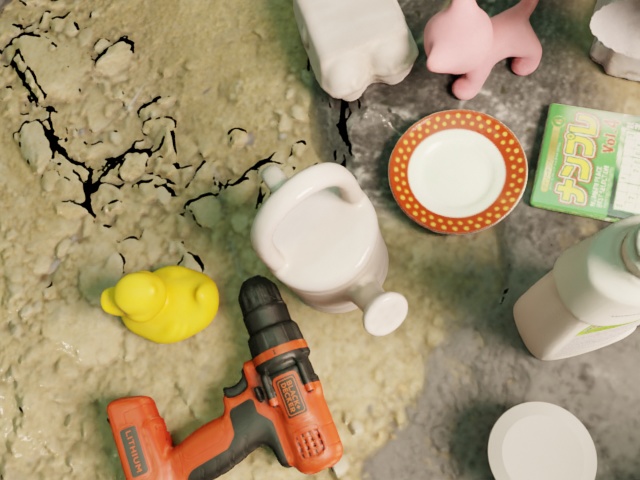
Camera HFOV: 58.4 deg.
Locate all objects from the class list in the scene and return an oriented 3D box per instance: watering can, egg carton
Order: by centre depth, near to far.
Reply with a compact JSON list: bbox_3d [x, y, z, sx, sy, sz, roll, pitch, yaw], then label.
[{"bbox_3d":[0.006,0.000,0.471,0.172,0.194,0.101,28,81,17],"label":"watering can"},{"bbox_3d":[0.033,-0.221,0.597,0.107,0.069,0.150,-21,71,4],"label":"egg carton"}]

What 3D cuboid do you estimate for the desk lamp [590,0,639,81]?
[{"bbox_3d":[0.295,-0.216,0.468,0.117,0.214,0.203,19,78,16],"label":"desk lamp"}]

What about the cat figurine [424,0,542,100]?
[{"bbox_3d":[0.150,-0.193,0.540,0.128,0.118,0.067,-26,71,3],"label":"cat figurine"}]

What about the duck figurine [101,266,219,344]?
[{"bbox_3d":[-0.154,0.056,0.542,0.104,0.086,0.077,-7,73,9],"label":"duck figurine"}]
